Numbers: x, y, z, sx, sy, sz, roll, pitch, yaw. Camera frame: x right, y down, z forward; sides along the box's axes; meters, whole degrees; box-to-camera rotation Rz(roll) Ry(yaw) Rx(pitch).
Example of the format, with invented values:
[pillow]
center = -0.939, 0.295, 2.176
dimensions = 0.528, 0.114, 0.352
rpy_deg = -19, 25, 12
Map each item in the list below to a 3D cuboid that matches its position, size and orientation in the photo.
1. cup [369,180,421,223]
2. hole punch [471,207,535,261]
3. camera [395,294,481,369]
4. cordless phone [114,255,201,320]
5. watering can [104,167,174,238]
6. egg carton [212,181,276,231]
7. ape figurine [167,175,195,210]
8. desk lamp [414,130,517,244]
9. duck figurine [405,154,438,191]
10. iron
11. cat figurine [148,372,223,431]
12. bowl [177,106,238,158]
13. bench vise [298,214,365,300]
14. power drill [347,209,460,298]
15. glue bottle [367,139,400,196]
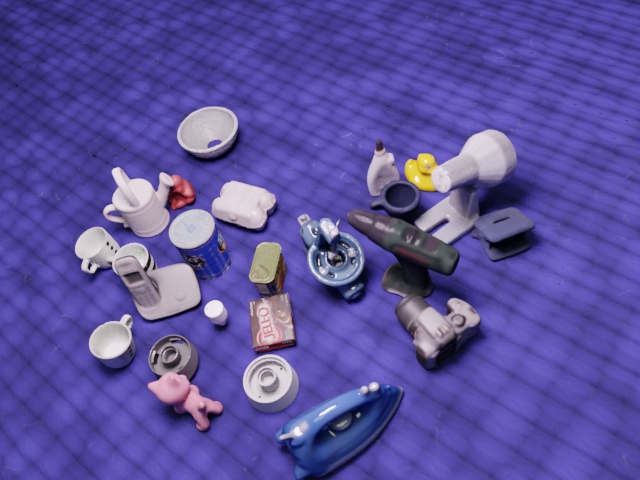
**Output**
[cup]
center = 0.172, -0.072, 1.307
dimensions = 0.117, 0.095, 0.091
rpy_deg = -15, 55, 1
[hole punch]
center = 0.393, -0.025, 1.238
dimensions = 0.108, 0.091, 0.101
rpy_deg = -20, 55, -3
[camera]
center = 0.225, 0.158, 1.139
dimensions = 0.143, 0.101, 0.136
rpy_deg = -34, 57, -13
[cordless phone]
center = -0.350, 0.087, 1.239
dimensions = 0.147, 0.185, 0.094
rpy_deg = -19, 55, -3
[watering can]
center = -0.438, -0.104, 1.378
dimensions = 0.100, 0.194, 0.173
rpy_deg = 34, 68, 28
[egg carton]
center = -0.186, -0.082, 1.394
dimensions = 0.150, 0.069, 0.107
rpy_deg = 15, 60, 19
[ape figurine]
center = -0.355, -0.128, 1.441
dimensions = 0.077, 0.092, 0.076
rpy_deg = 18, 61, 21
[desk lamp]
center = 0.311, -0.113, 1.237
dimensions = 0.203, 0.214, 0.117
rpy_deg = -35, 57, -13
[duck figurine]
center = 0.249, -0.172, 1.366
dimensions = 0.104, 0.086, 0.078
rpy_deg = 33, 68, 27
[iron]
center = 0.040, 0.317, 1.040
dimensions = 0.258, 0.142, 0.118
rpy_deg = -30, 56, -10
[cat figurine]
center = -0.266, 0.305, 1.118
dimensions = 0.127, 0.118, 0.067
rpy_deg = 24, 64, 24
[bowl]
center = -0.292, -0.276, 1.540
dimensions = 0.167, 0.075, 0.167
rpy_deg = -5, 56, 7
[bench vise]
center = 0.003, 0.013, 1.204
dimensions = 0.206, 0.220, 0.122
rpy_deg = 31, 67, 27
[power drill]
center = 0.168, 0.035, 1.167
dimensions = 0.229, 0.209, 0.076
rpy_deg = 18, 62, 21
[glue bottle]
center = 0.144, -0.172, 1.331
dimensions = 0.078, 0.173, 0.037
rpy_deg = -15, 55, 1
